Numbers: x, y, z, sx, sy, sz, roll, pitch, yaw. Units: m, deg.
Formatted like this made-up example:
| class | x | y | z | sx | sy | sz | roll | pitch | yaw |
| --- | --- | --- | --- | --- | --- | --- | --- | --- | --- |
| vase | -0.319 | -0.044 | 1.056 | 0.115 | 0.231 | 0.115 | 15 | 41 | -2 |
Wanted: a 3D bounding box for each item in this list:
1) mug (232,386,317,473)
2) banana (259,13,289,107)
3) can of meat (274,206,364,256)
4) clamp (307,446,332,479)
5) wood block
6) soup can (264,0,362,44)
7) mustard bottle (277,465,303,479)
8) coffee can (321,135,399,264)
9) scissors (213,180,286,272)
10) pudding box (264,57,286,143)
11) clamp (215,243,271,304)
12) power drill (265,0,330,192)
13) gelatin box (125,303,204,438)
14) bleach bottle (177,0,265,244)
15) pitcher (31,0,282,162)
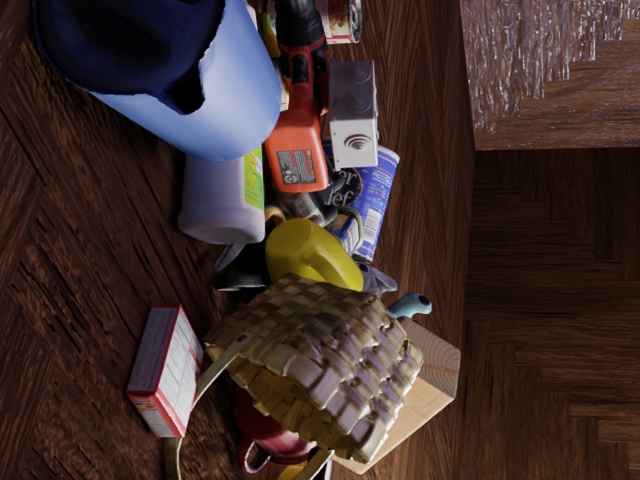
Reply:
| class | x | y | z | sx | sy | sz | roll | pitch | yaw |
| --- | --- | --- | --- | --- | --- | --- | --- | --- | --- |
| mug | -0.049 | 0.191 | 1.120 | 0.117 | 0.093 | 0.081 | -53 | 150 | -12 |
| banana | -0.038 | -0.170 | 1.251 | 0.198 | 0.037 | 0.069 | 74 | 21 | -49 |
| can of meat | -0.008 | 0.002 | 1.242 | 0.083 | 0.102 | 0.057 | -56 | 143 | -63 |
| clamp | -0.013 | 0.316 | 1.159 | 0.164 | 0.036 | 0.209 | -54 | 147 | -10 |
| wood block | 0.083 | 0.209 | 1.400 | 0.206 | 0.090 | 0.090 | -47 | -163 | 37 |
| soup can | -0.007 | -0.261 | 1.240 | 0.068 | 0.102 | 0.068 | 0 | 90 | -76 |
| mustard bottle | -0.014 | 0.335 | 1.301 | 0.191 | 0.058 | 0.096 | 58 | 43 | -67 |
| coffee can | 0.034 | -0.051 | 1.356 | 0.102 | 0.103 | 0.140 | 40 | 63 | -73 |
| scissors | -0.081 | -0.025 | 1.084 | 0.096 | 0.016 | 0.201 | 71 | 19 | 0 |
| pudding box | -0.065 | -0.149 | 1.138 | 0.113 | 0.039 | 0.090 | -45 | 131 | -76 |
| clamp | -0.065 | 0.063 | 1.125 | 0.171 | 0.039 | 0.120 | -57 | 142 | -65 |
| power drill | -0.021 | -0.157 | 1.102 | 0.184 | 0.057 | 0.187 | 76 | 15 | -49 |
| gelatin box | -0.128 | 0.108 | 0.887 | 0.073 | 0.030 | 0.089 | 71 | 22 | -50 |
| bleach bottle | -0.088 | -0.126 | 0.990 | 0.102 | 0.068 | 0.251 | 36 | 53 | -75 |
| pitcher | -0.108 | -0.146 | 0.796 | 0.242 | 0.145 | 0.149 | 45 | 58 | -76 |
